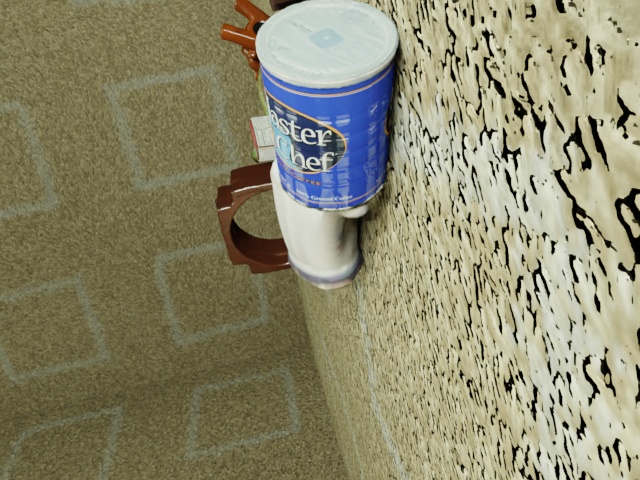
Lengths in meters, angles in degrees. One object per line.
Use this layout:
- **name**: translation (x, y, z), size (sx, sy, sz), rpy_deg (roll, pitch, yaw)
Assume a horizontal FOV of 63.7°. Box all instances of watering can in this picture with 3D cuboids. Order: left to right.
- **watering can**: translation (0.002, -0.032, 0.646), size (0.354, 0.104, 0.220), rpy_deg (-115, 13, -60)

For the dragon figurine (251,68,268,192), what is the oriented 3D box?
- **dragon figurine**: translation (-0.077, -0.212, 1.250), size (0.245, 0.123, 0.403), rpy_deg (33, 138, 57)
